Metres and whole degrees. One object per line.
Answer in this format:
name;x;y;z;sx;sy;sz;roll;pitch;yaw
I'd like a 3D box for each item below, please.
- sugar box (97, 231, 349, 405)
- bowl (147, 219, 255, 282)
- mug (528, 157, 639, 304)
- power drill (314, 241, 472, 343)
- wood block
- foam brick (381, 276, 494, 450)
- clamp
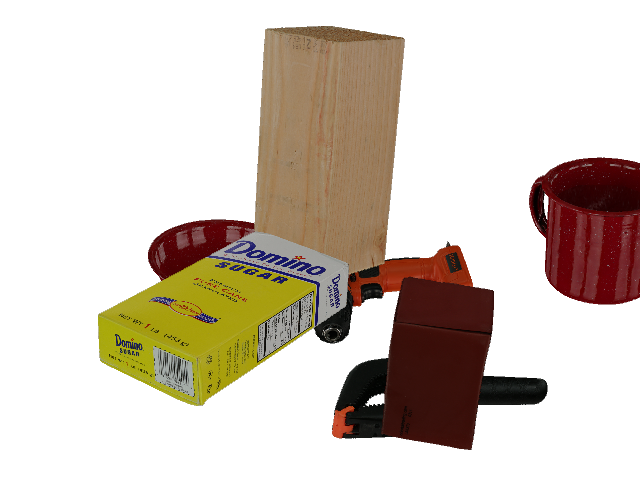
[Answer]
sugar box;-0.065;0.050;0.771;0.093;0.048;0.175;20;33;29
bowl;-0.097;0.038;1.100;0.162;0.055;0.162;5;29;-3
mug;0.202;-0.010;0.802;0.093;0.081;0.117;-24;35;-32
power drill;0.078;0.057;1.230;0.187;0.057;0.184;-1;28;-1
wood block;0.005;-0.080;0.944;0.090;0.206;0.090;18;22;38
foam brick;0.065;0.067;0.591;0.053;0.078;0.051;9;29;7
clamp;0.099;0.137;0.991;0.165;0.036;0.209;27;36;33
